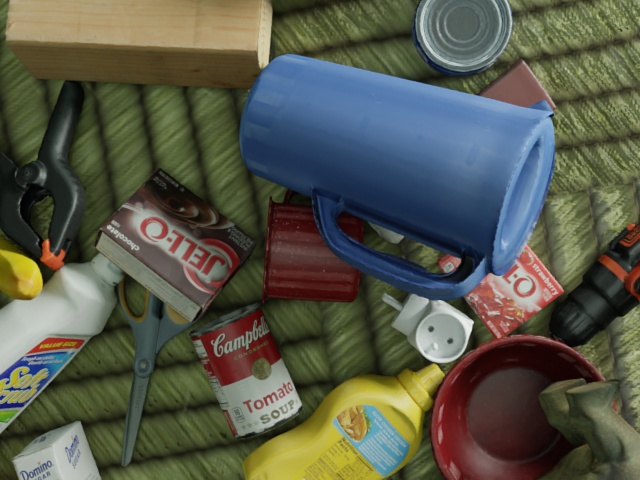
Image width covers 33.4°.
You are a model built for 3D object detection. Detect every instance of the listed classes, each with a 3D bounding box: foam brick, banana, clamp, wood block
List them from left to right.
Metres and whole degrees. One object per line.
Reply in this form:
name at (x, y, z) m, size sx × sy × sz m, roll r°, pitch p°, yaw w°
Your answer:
banana at (-0.290, 0.014, 0.922) m, size 0.198 × 0.069 × 0.037 m, roll 26°, pitch 93°, yaw 34°
clamp at (-0.241, -0.060, 0.931) m, size 0.120 × 0.039 × 0.171 m, roll -29°, pitch 71°, yaw 6°
wood block at (-0.148, -0.187, 0.903) m, size 0.206 × 0.090 × 0.091 m, roll 3°, pitch 78°, yaw 3°
foam brick at (0.156, -0.110, 0.920) m, size 0.078 × 0.053 × 0.051 m, roll -39°, pitch 91°, yaw 6°

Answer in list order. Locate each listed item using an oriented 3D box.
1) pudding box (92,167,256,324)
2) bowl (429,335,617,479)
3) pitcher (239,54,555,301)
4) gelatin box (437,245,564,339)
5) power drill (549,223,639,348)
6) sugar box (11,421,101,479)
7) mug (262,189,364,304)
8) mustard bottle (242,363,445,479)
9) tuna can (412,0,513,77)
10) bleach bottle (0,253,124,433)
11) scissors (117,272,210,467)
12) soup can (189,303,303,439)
pudding box at (-0.125, 0.004, 0.926) m, size 0.113 × 0.039 × 0.090 m, roll 36°, pitch 50°, yaw 1°
bowl at (0.175, 0.159, 0.936) m, size 0.162 × 0.055 × 0.162 m, roll 0°, pitch 94°, yaw 3°
pitcher at (0.055, -0.061, 0.858) m, size 0.243 × 0.149 × 0.145 m, roll 20°, pitch 115°, yaw 23°
gelatin box at (0.158, 0.032, 0.940) m, size 0.073 × 0.030 × 0.089 m, roll -38°, pitch 92°, yaw 5°
power drill at (0.280, 0.037, 0.858) m, size 0.184 × 0.188 × 0.057 m, roll -45°, pitch 105°, yaw 2°
sugar box at (-0.212, 0.257, 0.944) m, size 0.048 × 0.093 × 0.176 m, roll -21°, pitch 92°, yaw 3°
mug at (-0.006, 0.001, 0.926) m, size 0.081 × 0.093 × 0.117 m, roll 4°, pitch 58°, yaw -2°
mustard bottle at (0.032, 0.175, 0.940) m, size 0.191 × 0.058 × 0.096 m, roll -39°, pitch 112°, yaw 4°
tuna can at (0.123, -0.186, 0.926) m, size 0.086 × 0.033 × 0.086 m, roll 0°, pitch 94°, yaw 3°
bleach bottle at (-0.270, 0.100, 0.933) m, size 0.251 × 0.102 × 0.068 m, roll -44°, pitch 60°, yaw 4°
scissors at (-0.141, 0.105, 0.968) m, size 0.096 × 0.016 × 0.202 m, roll -3°, pitch 94°, yaw 3°
soup can at (-0.065, 0.115, 0.939) m, size 0.068 × 0.068 × 0.102 m, roll -23°, pitch 93°, yaw 4°
